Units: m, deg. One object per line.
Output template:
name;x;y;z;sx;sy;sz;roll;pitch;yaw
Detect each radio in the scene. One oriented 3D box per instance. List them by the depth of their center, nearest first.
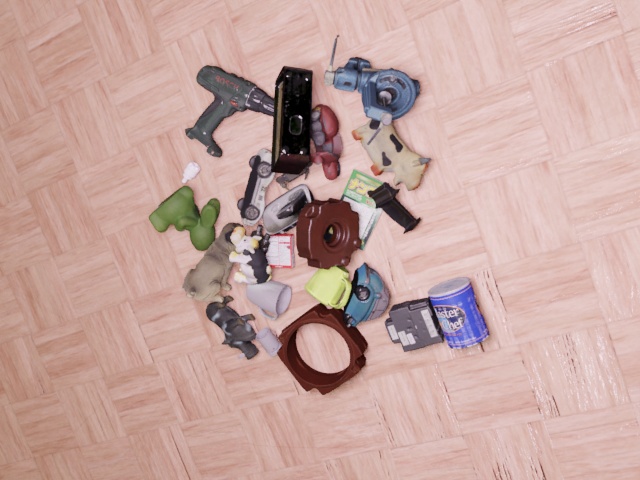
radio;-0.066;-0.274;1.242;0.073;0.131;0.229;2;86;-14

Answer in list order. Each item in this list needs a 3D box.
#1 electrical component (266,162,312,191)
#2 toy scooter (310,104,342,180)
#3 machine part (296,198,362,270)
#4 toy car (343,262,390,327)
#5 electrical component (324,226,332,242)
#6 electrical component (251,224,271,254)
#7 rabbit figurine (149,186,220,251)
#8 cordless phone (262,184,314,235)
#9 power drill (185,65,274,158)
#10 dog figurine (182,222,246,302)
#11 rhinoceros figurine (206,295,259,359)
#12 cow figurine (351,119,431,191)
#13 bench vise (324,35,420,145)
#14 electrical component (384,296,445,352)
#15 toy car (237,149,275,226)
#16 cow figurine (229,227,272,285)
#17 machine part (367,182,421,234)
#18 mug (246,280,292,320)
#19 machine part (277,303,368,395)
electrical component;-0.072;-0.171;1.324;0.102;0.045;0.078;-38;91;-11
toy scooter;0.006;-0.229;1.266;0.075;0.135;0.183;-8;97;19
machine part;0.022;-0.015;1.273;0.056;0.179;0.179;13;108;50
toy car;0.120;0.145;1.328;0.103;0.109;0.161;16;115;-6
electrical component;-0.003;-0.004;1.348;0.075;0.048;0.119;28;119;12
electrical component;-0.157;0.009;1.394;0.063;0.021;0.094;46;129;31
rabbit figurine;-0.335;-0.056;1.428;0.159;0.121;0.170;-36;108;13
cordless phone;-0.089;-0.060;1.301;0.147;0.184;0.088;-30;96;19
power drill;-0.231;-0.310;1.347;0.232;0.086;0.207;36;112;1
dog figurine;-0.271;0.052;1.387;0.121;0.172;0.190;24;114;-1
rhinoceros figurine;-0.236;0.241;1.462;0.112;0.073;0.190;-44;87;18
cow figurine;0.173;-0.202;1.253;0.127;0.085;0.195;-31;88;21
bench vise;0.115;-0.321;1.171;0.224;0.241;0.128;17;129;-12
electrical component;0.229;0.208;1.326;0.134;0.058;0.114;-18;94;26
toy car;-0.160;-0.132;1.364;0.056;0.074;0.201;8;109;-31
cow figurine;-0.172;0.043;1.346;0.098;0.068;0.167;11;136;15
machine part;0.180;-0.076;1.277;0.139;0.039;0.084;45;141;-13
mug;-0.140;0.152;1.420;0.107;0.081;0.109;20;123;23
machine part;0.005;0.282;1.395;0.201;0.087;0.201;-38;89;18
